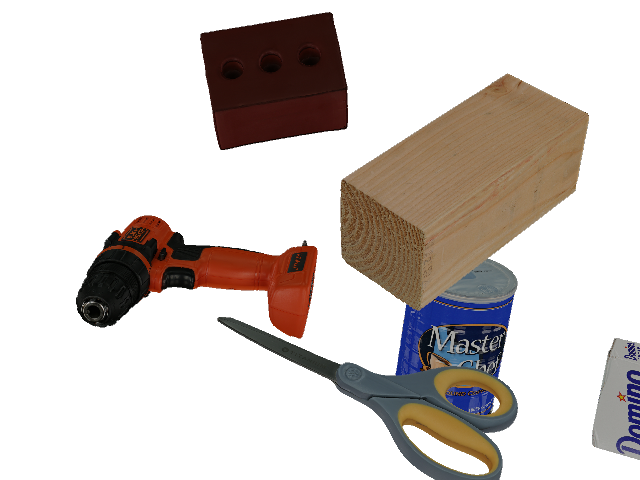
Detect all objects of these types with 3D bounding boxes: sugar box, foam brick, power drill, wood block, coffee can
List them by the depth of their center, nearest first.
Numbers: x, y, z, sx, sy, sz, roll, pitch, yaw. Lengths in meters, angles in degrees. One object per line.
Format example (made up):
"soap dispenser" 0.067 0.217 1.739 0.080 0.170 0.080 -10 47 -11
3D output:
"foam brick" -0.026 -0.091 0.614 0.078 0.053 0.051 -10 -19 -1
"sugar box" 0.321 0.150 0.886 0.176 0.093 0.048 12 24 19
"wood block" 0.120 -0.044 0.890 0.205 0.090 0.091 -34 51 -30
"power drill" -0.101 0.034 0.912 0.187 0.057 0.184 10 22 3
"coffee can" 0.130 0.095 1.045 0.103 0.140 0.103 5 23 -2

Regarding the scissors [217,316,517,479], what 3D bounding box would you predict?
"scissors" 0.038 0.082 0.672 0.202 0.016 0.096 35 46 27
